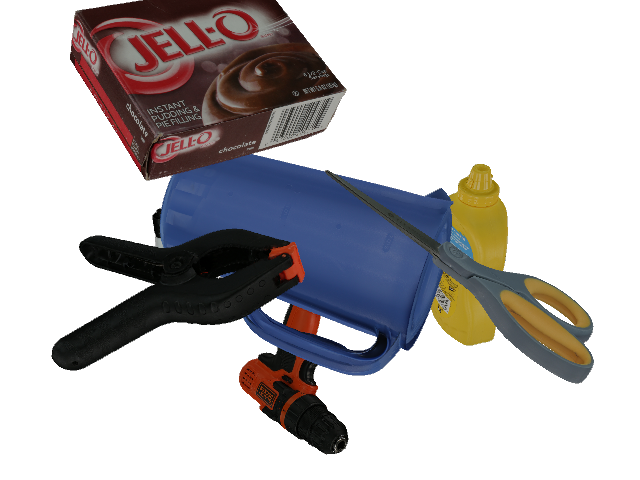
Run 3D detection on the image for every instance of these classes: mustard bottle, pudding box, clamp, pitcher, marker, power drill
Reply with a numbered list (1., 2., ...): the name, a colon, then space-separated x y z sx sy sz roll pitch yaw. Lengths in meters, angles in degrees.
1. mustard bottle: 0.154 0.008 1.095 0.058 0.192 0.096 -9 37 -15
2. pudding box: -0.058 -0.085 0.545 0.113 0.090 0.039 -17 -30 -33
3. clamp: -0.099 0.036 0.714 0.172 0.120 0.039 -6 -43 17
4. pitcher: -0.015 0.006 0.924 0.243 0.145 0.149 17 20 14
5. marker: -0.161 0.022 1.106 0.020 0.121 0.020 0 29 0
6. power drill: -0.008 0.132 1.235 0.057 0.188 0.185 15 11 -45

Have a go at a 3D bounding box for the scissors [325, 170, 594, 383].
1. scissors: 0.097 0.014 0.678 0.202 0.016 0.096 43 29 22
